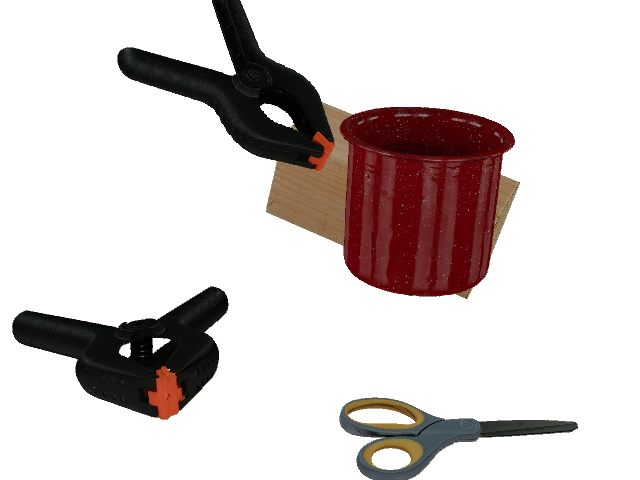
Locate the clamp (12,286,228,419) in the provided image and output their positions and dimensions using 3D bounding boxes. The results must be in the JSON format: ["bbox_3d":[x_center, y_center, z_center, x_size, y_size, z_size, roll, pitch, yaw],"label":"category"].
[{"bbox_3d":[-0.117,0.072,0.747,0.164,0.036,0.210,-10,15,-24],"label":"clamp"}]

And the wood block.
[{"bbox_3d":[0.065,-0.040,0.993,0.206,0.091,0.090,24,35,12],"label":"wood block"}]

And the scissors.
[{"bbox_3d":[0.114,0.169,0.880,0.202,0.016,0.096,8,36,4],"label":"scissors"}]

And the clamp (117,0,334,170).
[{"bbox_3d":[-0.054,-0.125,0.811,0.171,0.120,0.039,35,-26,-1],"label":"clamp"}]

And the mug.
[{"bbox_3d":[0.058,-0.026,0.593,0.093,0.081,0.117,9,24,15],"label":"mug"}]
